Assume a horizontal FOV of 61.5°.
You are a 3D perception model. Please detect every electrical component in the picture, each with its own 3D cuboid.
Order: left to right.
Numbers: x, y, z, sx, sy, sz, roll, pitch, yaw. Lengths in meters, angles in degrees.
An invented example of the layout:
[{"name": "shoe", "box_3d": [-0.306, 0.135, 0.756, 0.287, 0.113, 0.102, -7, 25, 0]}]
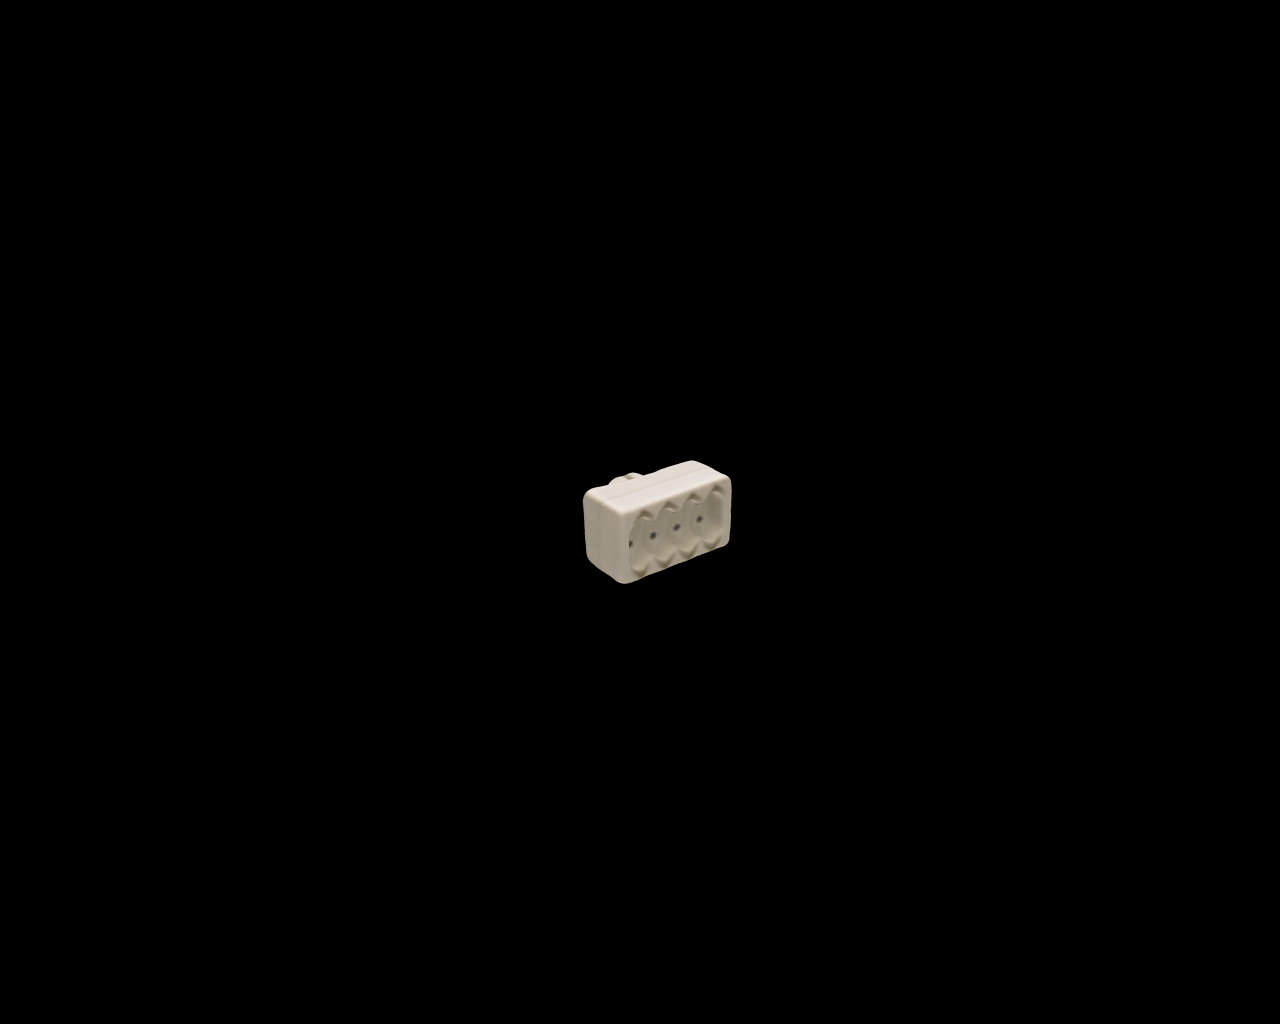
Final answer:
[{"name": "electrical component", "box_3d": [0.001, -0.003, 0.650, 0.083, 0.047, 0.076, -18, 32, -31]}]
